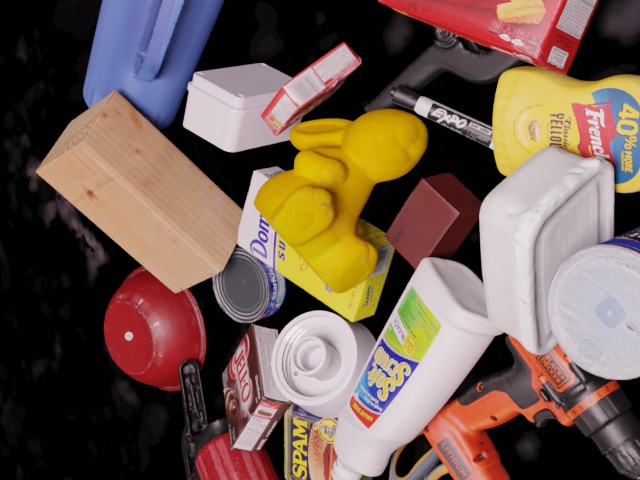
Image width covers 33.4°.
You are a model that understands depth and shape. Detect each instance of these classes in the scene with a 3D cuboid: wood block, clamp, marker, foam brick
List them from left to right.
[{"bbox_3d":[-0.189,-0.048,1.159,0.091,0.090,0.206,-24,121,41],"label":"wood block"},{"bbox_3d":[-0.145,0.229,1.274,0.120,0.039,0.172,-116,30,-42],"label":"clamp"},{"bbox_3d":[0.109,-0.017,1.010,0.053,0.051,0.078,47,125,23],"label":"foam brick"},{"bbox_3d":[0.117,-0.200,0.970,0.210,0.036,0.164,0,102,41],"label":"clamp"},{"bbox_3d":[0.118,-0.112,0.978,0.121,0.020,0.020,27,118,12],"label":"marker"}]

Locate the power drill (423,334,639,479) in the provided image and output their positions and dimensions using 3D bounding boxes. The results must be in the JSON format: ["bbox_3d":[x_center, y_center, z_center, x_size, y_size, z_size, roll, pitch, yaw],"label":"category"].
[{"bbox_3d":[0.195,0.170,0.979,0.188,0.057,0.184,-46,67,34],"label":"power drill"}]

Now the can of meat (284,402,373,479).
[{"bbox_3d":[0.011,0.221,1.144,0.084,0.057,0.102,10,106,36],"label":"can of meat"}]

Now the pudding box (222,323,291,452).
[{"bbox_3d":[-0.072,0.163,1.177,0.090,0.039,0.113,-61,29,34],"label":"pudding box"}]

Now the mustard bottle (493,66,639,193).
[{"bbox_3d":[0.238,-0.089,0.881,0.192,0.058,0.096,12,111,37],"label":"mustard bottle"}]

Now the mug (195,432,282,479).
[{"bbox_3d":[-0.082,0.269,1.197,0.093,0.117,0.081,-45,51,22],"label":"mug"}]

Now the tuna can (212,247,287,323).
[{"bbox_3d":[-0.078,0.048,1.193,0.086,0.033,0.086,10,107,38],"label":"tuna can"}]

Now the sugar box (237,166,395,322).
[{"bbox_3d":[-0.008,0.002,1.116,0.176,0.048,0.093,30,118,30],"label":"sugar box"}]

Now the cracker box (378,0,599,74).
[{"bbox_3d":[0.162,-0.264,0.869,0.164,0.072,0.214,29,105,31],"label":"cracker box"}]

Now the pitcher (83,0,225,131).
[{"bbox_3d":[-0.176,-0.234,1.143,0.145,0.149,0.243,39,126,20],"label":"pitcher"}]

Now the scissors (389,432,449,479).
[{"bbox_3d":[0.077,0.271,1.033,0.096,0.201,0.016,25,154,23],"label":"scissors"}]

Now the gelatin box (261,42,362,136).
[{"bbox_3d":[-0.008,-0.147,1.040,0.030,0.089,0.073,51,154,0],"label":"gelatin box"}]

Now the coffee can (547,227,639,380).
[{"bbox_3d":[0.257,0.042,0.841,0.103,0.140,0.103,10,107,38],"label":"coffee can"}]

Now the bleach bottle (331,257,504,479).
[{"bbox_3d":[0.079,0.143,1.013,0.251,0.068,0.103,-63,34,25],"label":"bleach bottle"}]

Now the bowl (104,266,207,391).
[{"bbox_3d":[-0.214,0.114,1.309,0.162,0.055,0.162,10,106,38],"label":"bowl"}]
